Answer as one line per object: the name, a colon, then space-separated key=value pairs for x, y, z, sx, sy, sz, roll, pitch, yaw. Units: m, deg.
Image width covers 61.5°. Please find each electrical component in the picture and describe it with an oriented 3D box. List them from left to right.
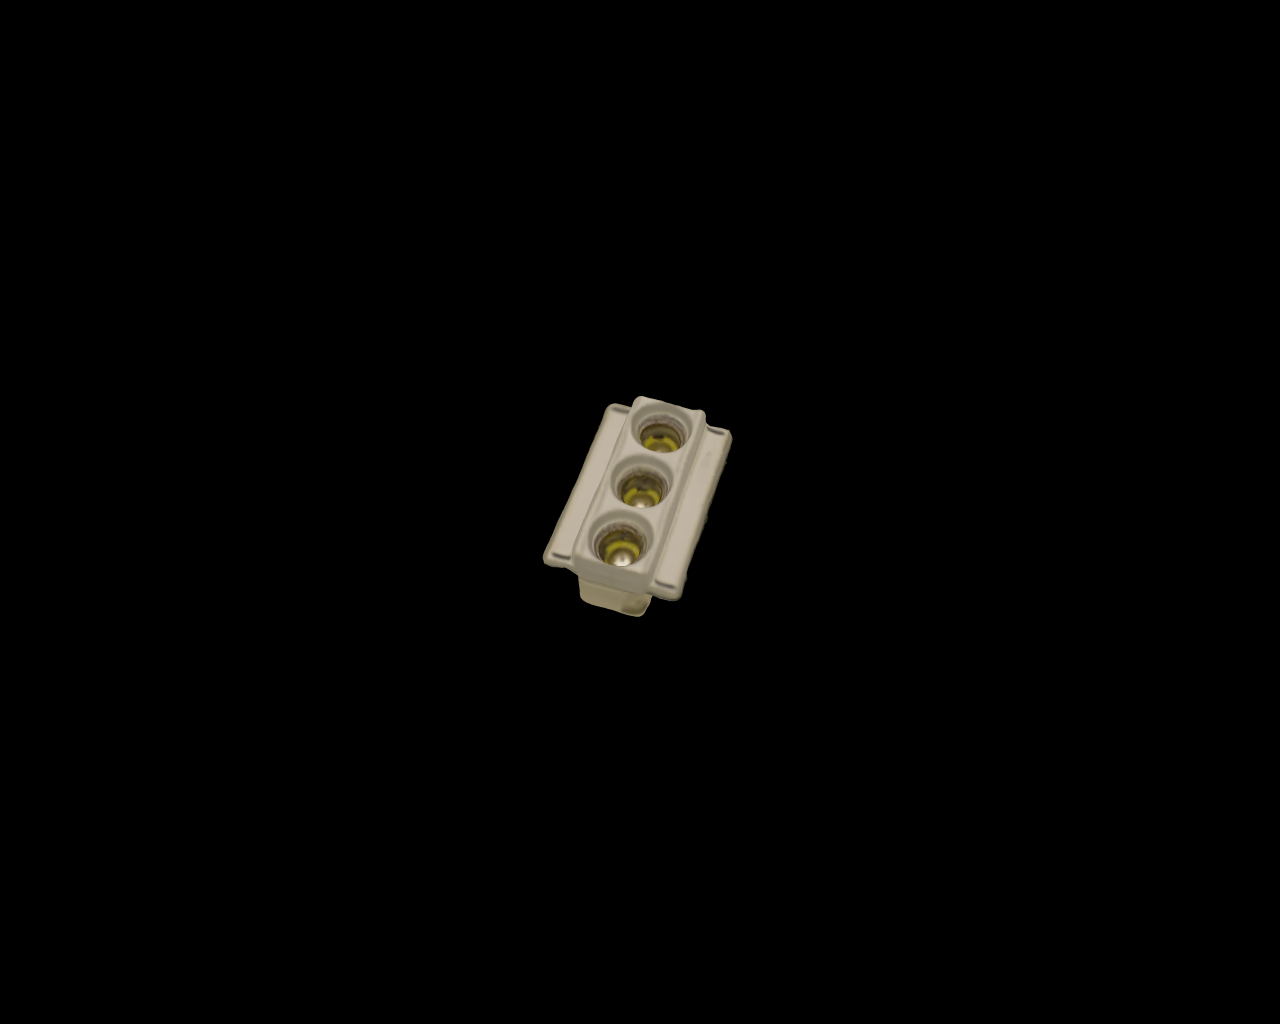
electrical component: x=0.001 y=-0.003 z=0.650 sx=0.079 sy=0.121 sz=0.063 roll=15 pitch=-32 yaw=9
